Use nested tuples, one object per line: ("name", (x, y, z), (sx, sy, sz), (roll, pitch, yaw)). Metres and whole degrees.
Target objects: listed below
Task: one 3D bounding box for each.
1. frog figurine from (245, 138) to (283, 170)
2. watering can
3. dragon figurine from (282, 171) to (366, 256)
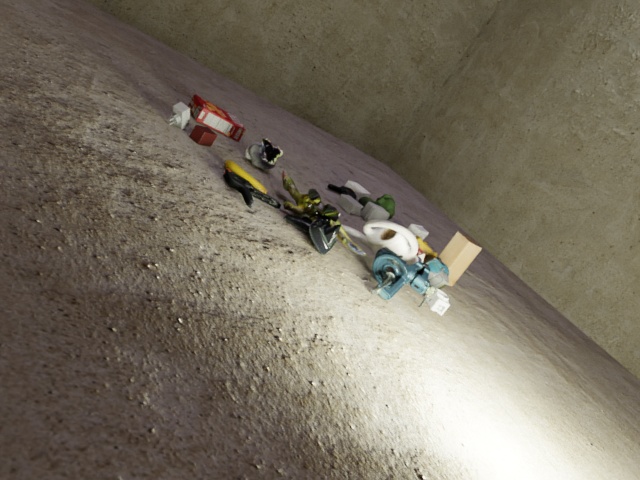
("frog figurine", (-0.243, -0.335, 2.040), (0.159, 0.123, 0.137), (-1, -3, 44))
("watering can", (0.214, 0.017, 1.787), (0.347, 0.105, 0.221), (3, -47, 52))
("dragon figurine", (0.005, -0.091, 1.799), (0.411, 0.121, 0.244), (44, 8, 2))
